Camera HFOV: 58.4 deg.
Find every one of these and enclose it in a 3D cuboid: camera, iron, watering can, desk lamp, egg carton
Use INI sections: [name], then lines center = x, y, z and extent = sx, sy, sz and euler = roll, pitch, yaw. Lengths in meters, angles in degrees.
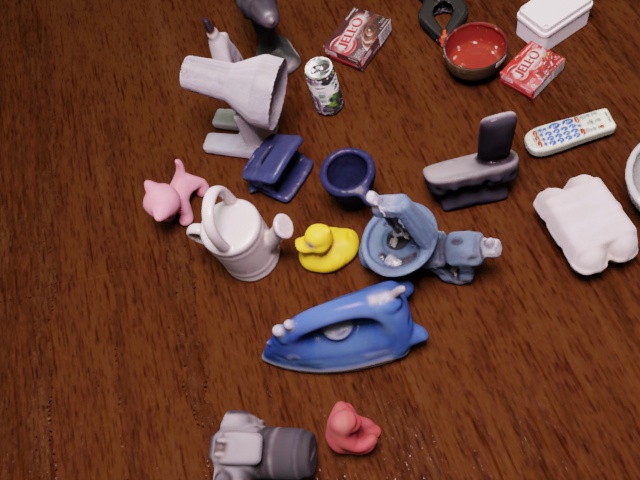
[camera]
center = -0.078, 0.310, 0.788
extent = 0.136, 0.101, 0.143
euler = -3, 64, 13
[iron]
center = 0.019, 0.124, 0.830
extent = 0.258, 0.142, 0.118
euler = -17, 62, 5
[watering can]
center = -0.129, -0.017, 0.903
extent = 0.173, 0.194, 0.101
euler = -20, 62, 4
[desk lamp]
center = -0.140, -0.235, 0.999
extent = 0.202, 0.214, 0.118
euler = 8, 67, 17
[egg carton]
center = 0.394, -0.023, 0.849
extent = 0.107, 0.069, 0.150
euler = -24, 62, 2

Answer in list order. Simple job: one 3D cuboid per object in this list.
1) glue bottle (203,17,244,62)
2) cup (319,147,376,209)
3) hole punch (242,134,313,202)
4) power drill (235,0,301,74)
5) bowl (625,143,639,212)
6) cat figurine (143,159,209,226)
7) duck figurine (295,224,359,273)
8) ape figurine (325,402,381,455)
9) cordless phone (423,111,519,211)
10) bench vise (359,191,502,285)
[glue bottle]
center = -0.185, -0.358, 1.092
extent = 0.037, 0.173, 0.078
euler = -1, 65, 14
[cup]
center = 0.060, -0.083, 0.945
extent = 0.092, 0.095, 0.117
euler = -35, 62, -4
[hole punch]
center = -0.082, -0.134, 1.007
extent = 0.100, 0.091, 0.109
euler = 24, 73, 23
[power drill]
center = -0.105, -0.410, 1.078
extent = 0.075, 0.209, 0.229
euler = -29, 62, -1
[bowl]
center = 0.529, -0.076, 0.838
extent = 0.167, 0.075, 0.167
euler = -5, 64, 11
[cat figurine]
center = -0.264, -0.081, 1.011
extent = 0.067, 0.118, 0.128
euler = 14, 69, 20
[duck figurine]
center = 0.008, 0.003, 0.922
extent = 0.104, 0.086, 0.077
euler = -17, 62, 6
[ape figurine]
center = 0.039, 0.258, 0.789
extent = 0.076, 0.092, 0.077
euler = -23, 62, 2
[cordless phone]
center = 0.230, -0.132, 0.876
extent = 0.147, 0.185, 0.094
euler = -16, 62, 6
[bench vise]
center = 0.147, -0.017, 0.821
extent = 0.207, 0.220, 0.121
euler = -12, 63, 8
